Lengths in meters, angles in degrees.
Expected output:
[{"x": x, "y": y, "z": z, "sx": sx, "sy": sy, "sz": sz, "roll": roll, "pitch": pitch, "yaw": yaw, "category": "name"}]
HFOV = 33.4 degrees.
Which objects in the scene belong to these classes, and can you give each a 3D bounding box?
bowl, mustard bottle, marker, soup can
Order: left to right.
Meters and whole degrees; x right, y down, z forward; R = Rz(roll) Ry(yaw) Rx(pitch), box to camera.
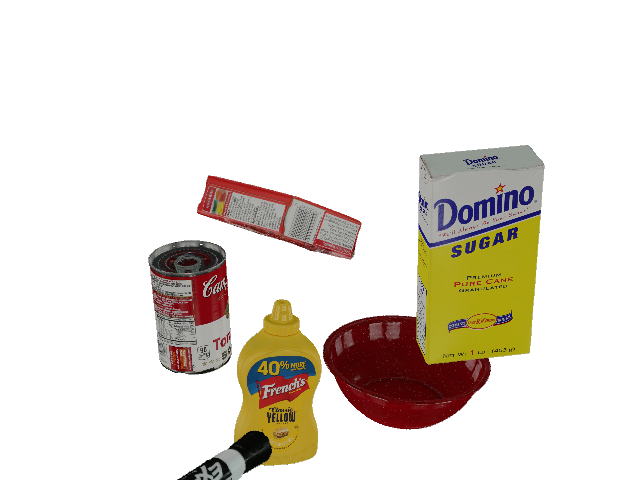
[{"x": -0.115, "y": 0.060, "z": 0.951, "sx": 0.068, "sy": 0.102, "sz": 0.068, "roll": -1, "pitch": 24, "yaw": 0, "category": "soup can"}, {"x": -0.062, "y": 0.125, "z": 0.540, "sx": 0.020, "sy": 0.020, "sz": 0.120, "roll": 0, "pitch": 14, "yaw": 32, "category": "marker"}, {"x": -0.047, "y": 0.160, "z": 1.219, "sx": 0.096, "sy": 0.192, "sz": 0.058, "roll": 0, "pitch": 17, "yaw": -12, "category": "mustard bottle"}, {"x": 0.081, "y": 0.135, "z": 1.035, "sx": 0.162, "sy": 0.055, "sz": 0.162, "roll": 3, "pitch": 25, "yaw": -2, "category": "bowl"}]

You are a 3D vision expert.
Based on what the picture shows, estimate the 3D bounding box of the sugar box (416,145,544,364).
[{"x": 0.127, "y": 0.014, "z": 0.868, "sx": 0.093, "sy": 0.176, "sz": 0.048, "roll": -6, "pitch": 31, "yaw": -7, "category": "sugar box"}]

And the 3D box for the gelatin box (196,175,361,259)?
[{"x": -0.026, "y": -0.014, "z": 0.712, "sx": 0.073, "sy": 0.030, "sz": 0.089, "roll": 16, "pitch": -1, "yaw": 34, "category": "gelatin box"}]
